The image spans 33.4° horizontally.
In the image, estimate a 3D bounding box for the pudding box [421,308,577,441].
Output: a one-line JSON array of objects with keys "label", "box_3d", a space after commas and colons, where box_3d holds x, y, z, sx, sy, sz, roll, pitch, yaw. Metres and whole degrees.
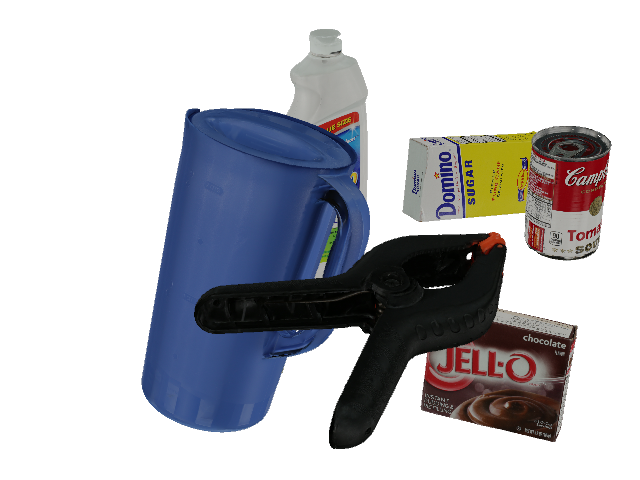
[{"label": "pudding box", "box_3d": [0.141, 0.101, 0.848, 0.114, 0.090, 0.039, 10, 21, 16]}]

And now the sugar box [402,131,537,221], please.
[{"label": "sugar box", "box_3d": [0.185, -0.075, 1.252, 0.175, 0.093, 0.048, -7, 22, -27]}]

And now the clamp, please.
[{"label": "clamp", "box_3d": [0.036, 0.041, 0.534, 0.171, 0.039, 0.120, -18, 45, -24]}]

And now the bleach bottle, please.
[{"label": "bleach bottle", "box_3d": [-0.003, -0.082, 1.058, 0.102, 0.251, 0.068, -10, 28, -19]}]

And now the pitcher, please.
[{"label": "pitcher", "box_3d": [-0.057, 0.028, 0.829, 0.145, 0.243, 0.149, 13, 21, -8]}]

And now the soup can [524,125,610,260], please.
[{"label": "soup can", "box_3d": [0.218, -0.042, 0.950, 0.068, 0.102, 0.068, -2, 30, 1]}]
